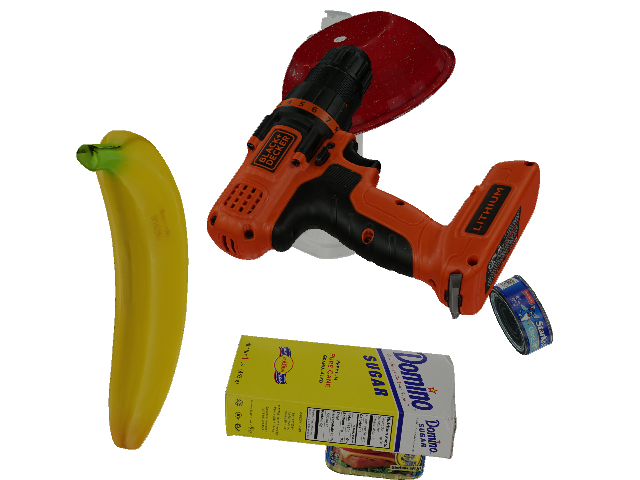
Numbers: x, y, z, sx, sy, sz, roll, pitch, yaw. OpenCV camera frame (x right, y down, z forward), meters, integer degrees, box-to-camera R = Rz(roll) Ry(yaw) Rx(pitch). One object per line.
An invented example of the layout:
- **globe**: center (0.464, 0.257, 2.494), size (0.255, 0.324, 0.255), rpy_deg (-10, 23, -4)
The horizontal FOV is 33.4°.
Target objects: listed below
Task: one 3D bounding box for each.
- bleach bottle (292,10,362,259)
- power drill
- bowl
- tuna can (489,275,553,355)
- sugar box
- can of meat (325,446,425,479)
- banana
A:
- **bleach bottle**: center (0.007, -0.114, 1.132), size (0.067, 0.251, 0.103), rpy_deg (-10, 26, -43)
- **power drill**: center (0.043, -0.042, 0.700), size (0.188, 0.184, 0.057), rpy_deg (20, -28, 21)
- **bowl**: center (0.028, -0.147, 0.898), size (0.162, 0.055, 0.162), rpy_deg (-21, 27, 11)
- **tuna can**: center (0.222, 0.084, 1.190), size (0.033, 0.086, 0.086), rpy_deg (-25, 3, -6)
- **sugar box**: center (0.017, 0.121, 0.843), size (0.176, 0.048, 0.093), rpy_deg (3, 26, 3)
- **can of meat**: center (0.057, 0.182, 1.037), size (0.102, 0.084, 0.057), rpy_deg (7, 16, -2)
- **banana**: center (-0.094, 0.018, 0.536), size (0.037, 0.198, 0.069), rpy_deg (20, 43, 23)
